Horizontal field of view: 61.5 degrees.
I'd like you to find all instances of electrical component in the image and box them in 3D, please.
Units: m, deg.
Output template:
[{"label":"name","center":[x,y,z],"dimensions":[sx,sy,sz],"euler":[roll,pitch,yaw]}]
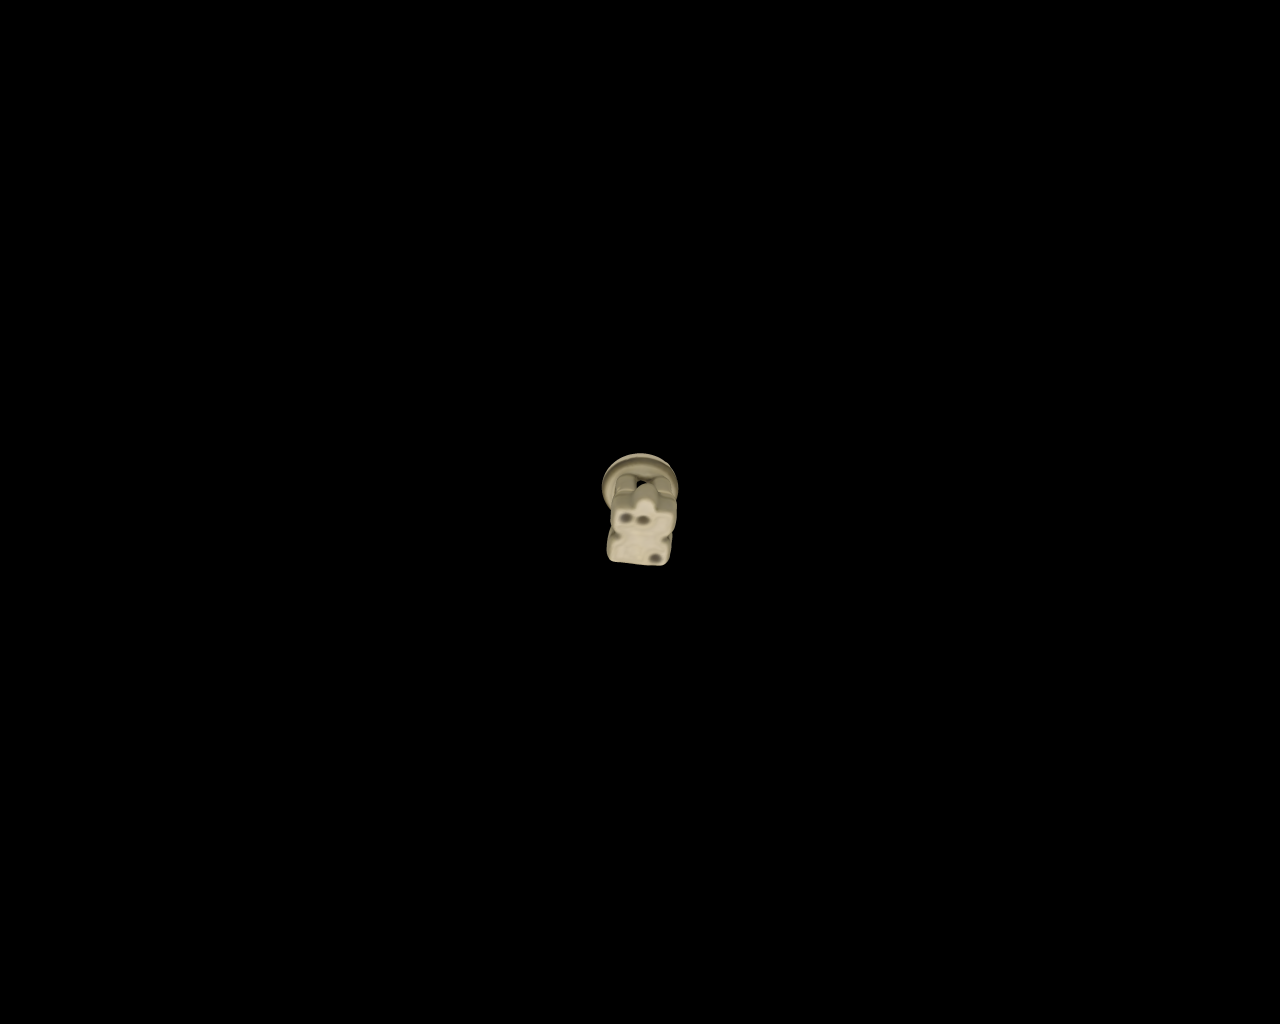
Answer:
[{"label":"electrical component","center":[0.001,-0.003,0.650],"dimensions":[0.048,0.066,0.055],"euler":[5,40,-4]}]
